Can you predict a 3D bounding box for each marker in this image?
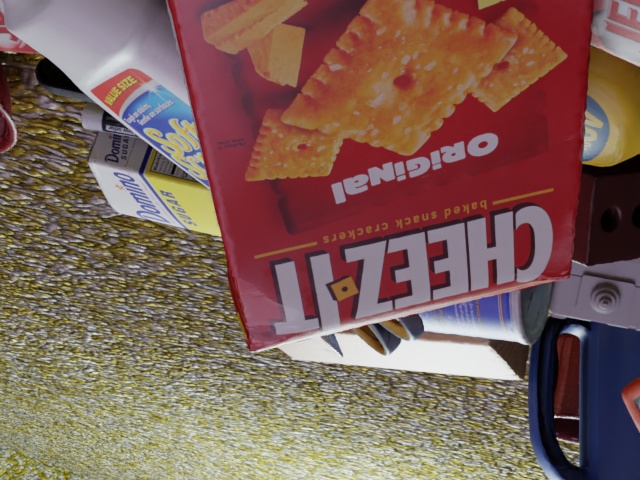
[{"bbox_3d":[-0.107,-0.077,0.748,0.121,0.020,0.020,11,158,9],"label":"marker"}]

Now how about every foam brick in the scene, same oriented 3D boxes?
[{"bbox_3d":[0.165,-0.021,0.605,0.078,0.053,0.051,-8,-159,-25],"label":"foam brick"}]

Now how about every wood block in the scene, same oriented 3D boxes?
[{"bbox_3d":[0.059,0.050,0.856,0.206,0.090,0.090,2,156,29],"label":"wood block"}]

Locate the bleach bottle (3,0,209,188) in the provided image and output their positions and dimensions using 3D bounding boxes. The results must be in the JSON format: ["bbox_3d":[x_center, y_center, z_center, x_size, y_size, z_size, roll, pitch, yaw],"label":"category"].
[{"bbox_3d":[-0.067,-0.075,0.529,0.103,0.068,0.250,3,158,45],"label":"bleach bottle"}]

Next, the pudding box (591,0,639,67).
[{"bbox_3d":[0.146,-0.114,0.426,0.090,0.039,0.113,28,154,16],"label":"pudding box"}]

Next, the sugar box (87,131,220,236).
[{"bbox_3d":[-0.076,-0.036,0.792,0.176,0.048,0.093,10,158,8],"label":"sugar box"}]

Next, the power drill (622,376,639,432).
[{"bbox_3d":[0.297,0.067,0.666,0.187,0.057,0.185,-20,160,-22],"label":"power drill"}]

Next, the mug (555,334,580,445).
[{"bbox_3d":[0.239,0.137,0.965,0.093,0.081,0.117,17,158,-8],"label":"mug"}]

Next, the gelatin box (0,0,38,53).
[{"bbox_3d":[-0.172,-0.142,0.580,0.073,0.030,0.089,6,142,10],"label":"gelatin box"}]

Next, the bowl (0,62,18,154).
[{"bbox_3d":[-0.270,-0.117,0.705,0.162,0.055,0.162,13,158,5],"label":"bowl"}]

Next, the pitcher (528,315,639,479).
[{"bbox_3d":[0.247,0.165,0.807,0.149,0.242,0.144,-9,146,35],"label":"pitcher"}]

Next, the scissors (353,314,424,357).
[{"bbox_3d":[-0.004,0.001,0.658,0.201,0.016,0.096,51,159,-22],"label":"scissors"}]

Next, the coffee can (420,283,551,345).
[{"bbox_3d":[0.082,0.013,0.733,0.140,0.102,0.102,5,156,24],"label":"coffee can"}]

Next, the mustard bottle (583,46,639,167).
[{"bbox_3d":[0.109,-0.079,0.551,0.191,0.058,0.096,14,160,2],"label":"mustard bottle"}]

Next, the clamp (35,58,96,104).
[{"bbox_3d":[-0.093,-0.090,0.680,0.120,0.039,0.171,-5,151,43],"label":"clamp"}]

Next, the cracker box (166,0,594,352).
[{"bbox_3d":[0.027,-0.059,0.457,0.164,0.072,0.214,-12,132,-4],"label":"cracker box"}]
